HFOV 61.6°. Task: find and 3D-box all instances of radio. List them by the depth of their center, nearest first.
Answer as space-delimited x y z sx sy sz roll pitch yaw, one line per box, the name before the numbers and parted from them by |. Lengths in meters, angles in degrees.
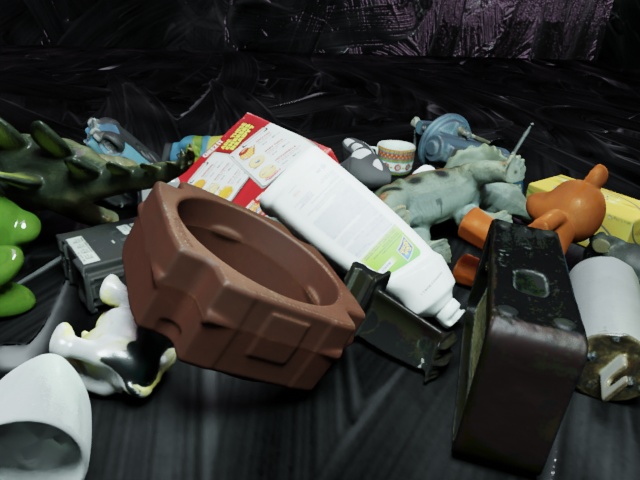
radio | 0.175 0.079 0.491 0.073 0.131 0.230 12 28 11

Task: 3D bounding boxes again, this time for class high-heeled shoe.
high-heeled shoe | 0.095 -0.123 0.912 0.145 0.086 0.249 11 19 29

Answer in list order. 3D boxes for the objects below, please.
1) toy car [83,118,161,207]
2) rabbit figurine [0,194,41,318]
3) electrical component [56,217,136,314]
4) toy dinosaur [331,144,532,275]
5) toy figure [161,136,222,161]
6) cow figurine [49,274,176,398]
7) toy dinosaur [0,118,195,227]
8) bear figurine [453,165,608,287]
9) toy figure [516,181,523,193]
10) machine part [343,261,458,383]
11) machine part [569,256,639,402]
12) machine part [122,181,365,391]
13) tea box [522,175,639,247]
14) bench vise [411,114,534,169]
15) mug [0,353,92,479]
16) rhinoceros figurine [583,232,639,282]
toy car | -0.306 -0.104 0.824 0.103 0.161 0.109 -43 42 5
rabbit figurine | -0.383 0.036 0.566 0.159 0.121 0.170 11 45 0
electrical component | -0.227 0.023 0.638 0.134 0.058 0.115 -15 34 -33
toy dinosaur | 0.148 -0.045 0.770 0.405 0.131 0.192 -15 14 -16
toy figure | -0.186 -0.148 0.952 0.180 0.089 0.082 7 32 0
cow figurine | -0.170 0.079 0.519 0.098 0.068 0.167 13 31 6
toy dinosaur | -0.324 -0.078 0.655 0.472 0.105 0.198 -1 -11 19
bear figurine | 0.268 -0.018 0.668 0.132 0.120 0.196 24 55 28
toy figure | 0.269 -0.092 0.930 0.155 0.064 0.058 7 57 13
machine part | 0.072 0.083 0.547 0.139 0.084 0.039 34 7 28
machine part | 0.297 0.085 0.559 0.079 0.079 0.243 13 29 18
machine part | -0.074 0.040 0.504 0.201 0.087 0.202 23 18 -34
tea box | 0.416 -0.040 0.834 0.098 0.068 0.170 -16 33 -35
bench vise | 0.273 -0.193 1.073 0.224 0.128 0.241 -7 33 -25
mug | -0.218 0.140 0.394 0.109 0.080 0.107 -34 25 -1
rhinoceros figurine | 0.422 0.048 0.664 0.191 0.073 0.112 23 21 37
